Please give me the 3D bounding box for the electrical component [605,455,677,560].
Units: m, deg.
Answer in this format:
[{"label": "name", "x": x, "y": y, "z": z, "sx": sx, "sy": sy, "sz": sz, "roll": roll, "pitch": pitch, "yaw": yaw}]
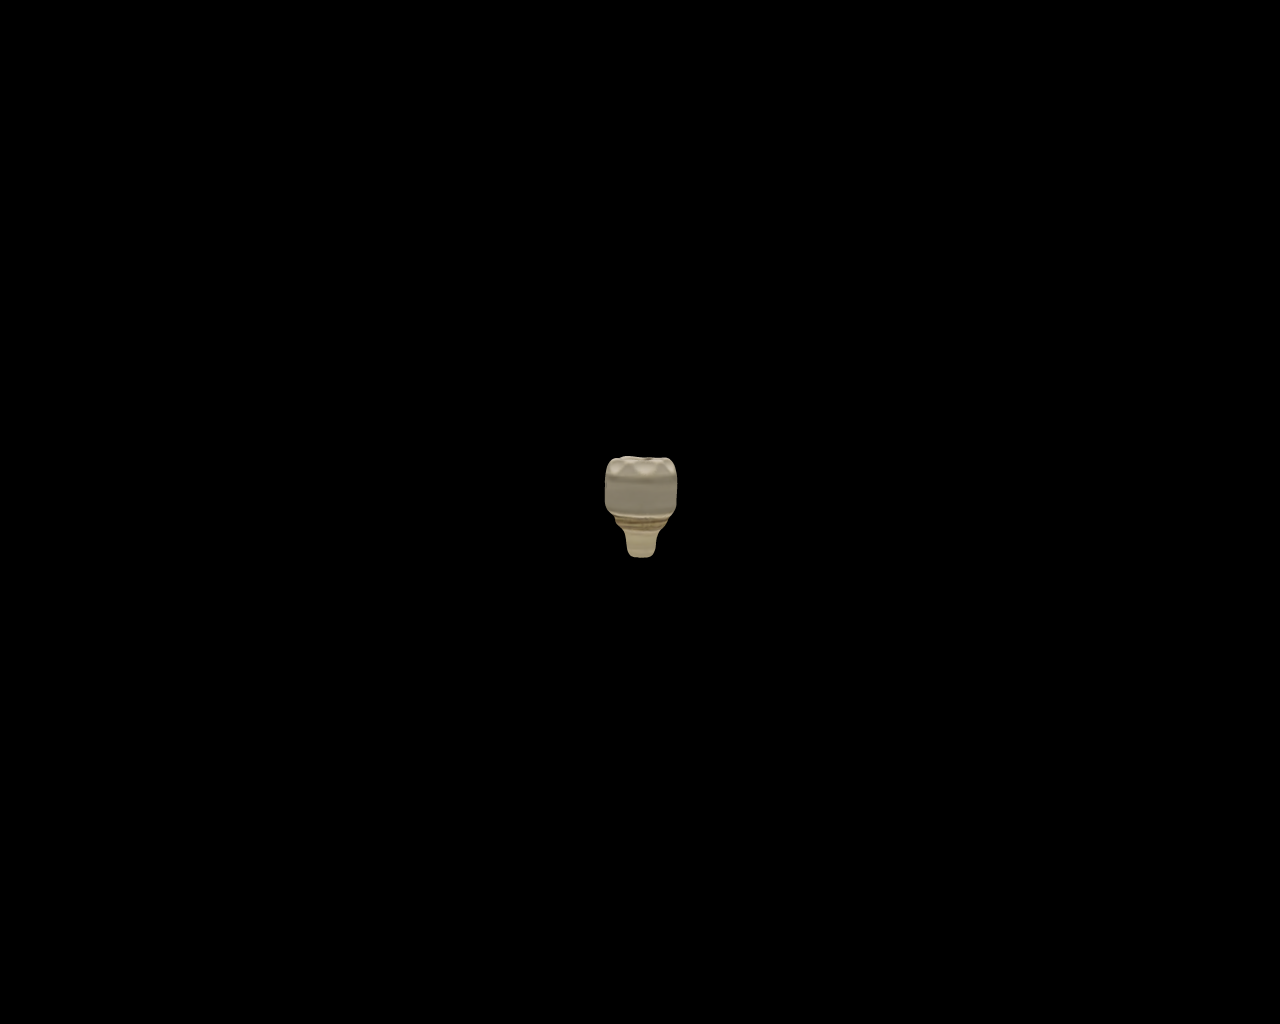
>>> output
[{"label": "electrical component", "x": 0.001, "y": -0.003, "z": 0.650, "sx": 0.043, "sy": 0.062, "sz": 0.043, "roll": 0, "pitch": 7, "yaw": 0}]
